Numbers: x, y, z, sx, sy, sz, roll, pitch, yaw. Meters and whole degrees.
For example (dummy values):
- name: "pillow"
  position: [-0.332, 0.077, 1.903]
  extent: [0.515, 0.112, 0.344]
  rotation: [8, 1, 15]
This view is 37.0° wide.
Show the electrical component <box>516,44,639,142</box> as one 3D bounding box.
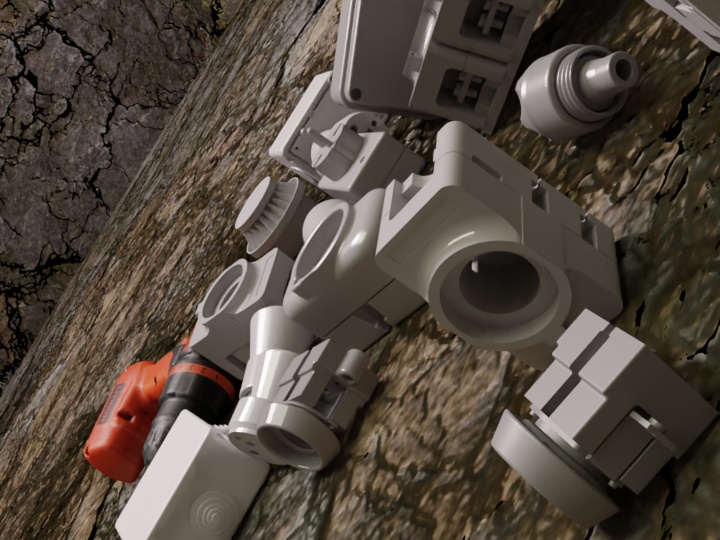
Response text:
- name: "electrical component"
  position: [0.106, -0.087, 0.513]
  extent: [0.043, 0.043, 0.062]
  rotation: [-63, 19, -18]

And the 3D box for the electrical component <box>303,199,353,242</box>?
- name: "electrical component"
  position: [-0.012, -0.020, 0.715]
  extent: [0.045, 0.045, 0.055]
  rotation: [-55, 18, 6]

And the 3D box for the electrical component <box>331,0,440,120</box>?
- name: "electrical component"
  position: [0.026, -0.165, 0.753]
  extent: [0.057, 0.078, 0.113]
  rotation: [-142, 59, -75]

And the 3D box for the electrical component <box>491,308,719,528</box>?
- name: "electrical component"
  position: [0.077, 0.050, 0.352]
  extent: [0.055, 0.048, 0.066]
  rotation: [-49, 18, 2]

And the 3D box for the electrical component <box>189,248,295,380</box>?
- name: "electrical component"
  position: [-0.076, 0.030, 0.761]
  extent: [0.089, 0.056, 0.050]
  rotation: [-33, 30, 38]

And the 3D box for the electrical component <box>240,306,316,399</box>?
- name: "electrical component"
  position: [-0.055, 0.061, 0.697]
  extent: [0.044, 0.044, 0.065]
  rotation: [-41, 28, 41]

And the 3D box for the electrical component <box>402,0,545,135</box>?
- name: "electrical component"
  position: [0.074, -0.169, 0.625]
  extent: [0.150, 0.062, 0.089]
  rotation: [108, 178, -46]

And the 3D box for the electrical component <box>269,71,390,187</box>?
- name: "electrical component"
  position: [-0.024, -0.119, 0.891]
  extent: [0.096, 0.062, 0.061]
  rotation: [-59, 17, -5]

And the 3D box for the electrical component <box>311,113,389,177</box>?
- name: "electrical component"
  position: [-0.007, -0.094, 0.830]
  extent: [0.055, 0.045, 0.045]
  rotation: [-20, 40, 62]

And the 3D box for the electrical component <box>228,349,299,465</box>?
- name: "electrical component"
  position: [-0.049, 0.081, 0.637]
  extent: [0.045, 0.045, 0.055]
  rotation: [-31, 32, 55]

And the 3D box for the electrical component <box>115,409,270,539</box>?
- name: "electrical component"
  position: [-0.105, 0.142, 0.675]
  extent: [0.099, 0.048, 0.100]
  rotation: [-60, 17, -10]

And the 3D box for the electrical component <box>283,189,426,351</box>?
- name: "electrical component"
  position: [0.000, 0.000, 0.622]
  extent: [0.095, 0.059, 0.053]
  rotation: [-41, 24, 42]

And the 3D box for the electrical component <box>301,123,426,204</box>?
- name: "electrical component"
  position: [-0.008, -0.077, 0.750]
  extent: [0.047, 0.076, 0.083]
  rotation: [-58, 17, -4]

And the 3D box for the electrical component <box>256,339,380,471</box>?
- name: "electrical component"
  position: [-0.025, 0.075, 0.584]
  extent: [0.066, 0.048, 0.055]
  rotation: [-32, 22, 54]

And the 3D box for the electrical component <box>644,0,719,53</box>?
- name: "electrical component"
  position: [0.165, -0.165, 0.412]
  extent: [0.150, 0.089, 0.061]
  rotation: [-53, 18, 12]

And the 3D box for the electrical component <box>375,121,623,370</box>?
- name: "electrical component"
  position: [0.056, -0.006, 0.430]
  extent: [0.050, 0.089, 0.055]
  rotation: [-46, 20, 33]
